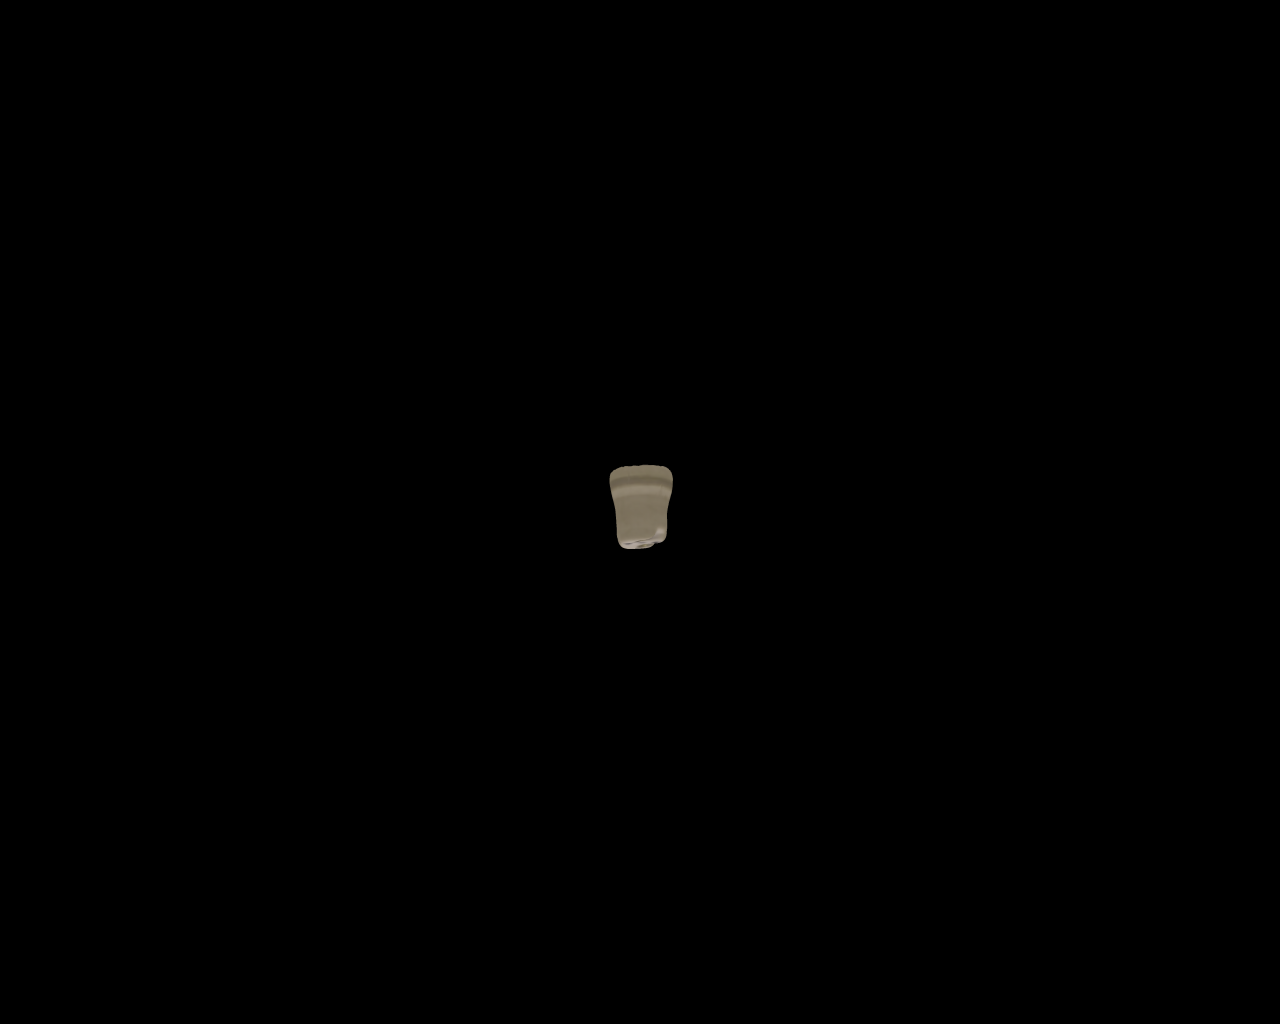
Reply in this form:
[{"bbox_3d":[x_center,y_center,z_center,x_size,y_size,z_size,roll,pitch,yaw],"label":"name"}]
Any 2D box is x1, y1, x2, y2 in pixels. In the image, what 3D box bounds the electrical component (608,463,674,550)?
[{"bbox_3d":[0.001,-0.003,0.650,0.040,0.046,0.040,0,-13,0],"label":"electrical component"}]
